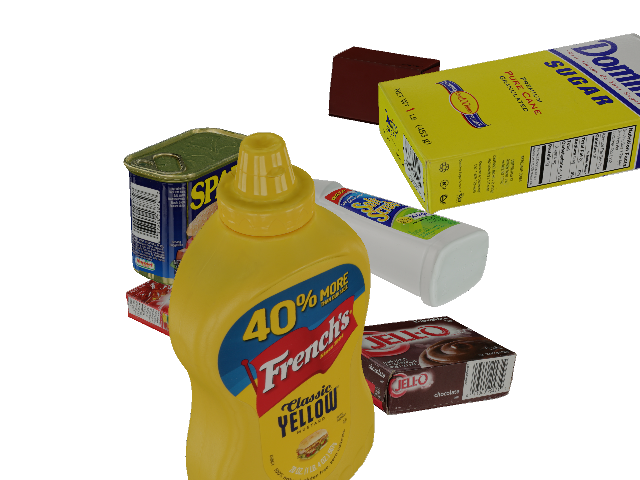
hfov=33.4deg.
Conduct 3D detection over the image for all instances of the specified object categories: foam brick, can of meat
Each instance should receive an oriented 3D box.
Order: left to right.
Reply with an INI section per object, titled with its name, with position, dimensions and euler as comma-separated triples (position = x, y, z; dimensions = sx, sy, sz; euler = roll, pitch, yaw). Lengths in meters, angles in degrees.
[can of meat]
position = -0.091, -0.025, 0.761
dimensions = 0.058, 0.084, 0.101
euler = 16, 27, 26
[foam brick]
position = 0.052, -0.124, 0.871
dimensions = 0.078, 0.051, 0.052
euler = 13, 23, 20

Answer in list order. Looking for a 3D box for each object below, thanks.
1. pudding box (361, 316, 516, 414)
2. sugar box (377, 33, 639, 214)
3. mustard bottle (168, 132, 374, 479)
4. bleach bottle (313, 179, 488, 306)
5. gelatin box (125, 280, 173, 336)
[pudding box]
position = 0.073, 0.091, 0.796
dimensions = 0.113, 0.039, 0.090
euler = -2, 16, -29
[sugar box]
position = 0.132, -0.074, 0.648
dimensions = 0.176, 0.048, 0.093
euler = -15, 42, -8
[mustard bottle]
position = -0.020, 0.039, 0.481
dimensions = 0.096, 0.192, 0.058
euler = -23, 39, -28
[bleach bottle]
position = 0.041, -0.012, 1.091
dimensions = 0.251, 0.068, 0.102
euler = 22, 28, 34
[gelatin box]
position = -0.125, 0.055, 1.000
dimensions = 0.073, 0.030, 0.089
euler = 21, 33, 35
